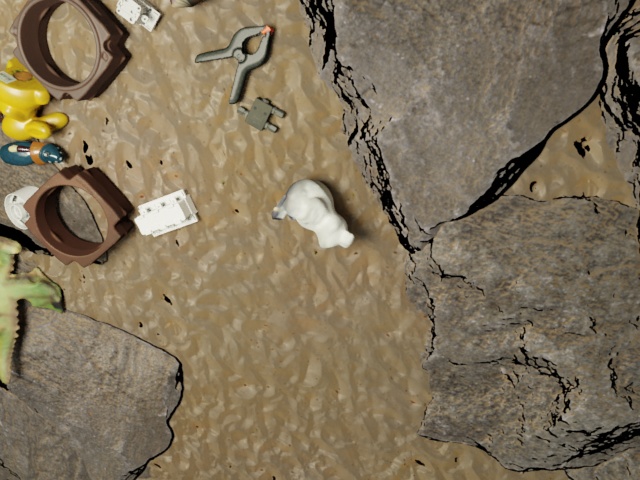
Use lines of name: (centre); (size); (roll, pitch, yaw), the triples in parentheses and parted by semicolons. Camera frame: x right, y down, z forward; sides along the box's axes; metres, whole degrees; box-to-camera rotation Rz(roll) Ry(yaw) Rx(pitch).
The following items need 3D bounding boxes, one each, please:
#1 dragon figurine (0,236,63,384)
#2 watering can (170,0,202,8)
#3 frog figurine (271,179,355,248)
dragon figurine: (-0.780, 0.174, 1.320); (0.242, 0.404, 0.124); (-11, 18, 7)
watering can: (-0.296, -0.539, 0.962); (0.344, 0.222, 0.106); (-22, 14, 27)
frog figurine: (0.003, -0.053, 1.048); (0.160, 0.123, 0.136); (24, -5, 22)
